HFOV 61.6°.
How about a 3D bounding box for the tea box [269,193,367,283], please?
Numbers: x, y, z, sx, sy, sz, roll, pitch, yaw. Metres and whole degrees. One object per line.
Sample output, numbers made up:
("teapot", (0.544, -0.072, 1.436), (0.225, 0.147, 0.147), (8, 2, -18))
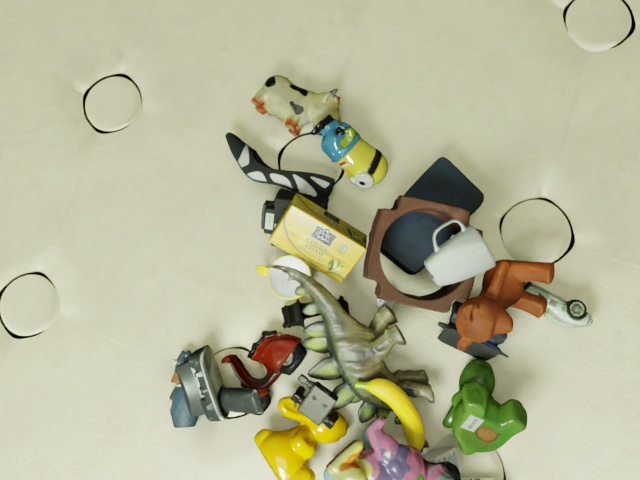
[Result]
("tea box", (-0.002, -0.003, 1.060), (0.169, 0.068, 0.098), (30, 117, -7))

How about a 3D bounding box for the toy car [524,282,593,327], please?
("toy car", (0.434, 0.118, 1.057), (0.202, 0.073, 0.056), (29, 81, 10))

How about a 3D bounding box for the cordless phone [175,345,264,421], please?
("cordless phone", (-0.186, 0.276, 1.035), (0.184, 0.089, 0.146), (-16, 92, 46))

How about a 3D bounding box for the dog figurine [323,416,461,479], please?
("dog figurine", (0.137, 0.426, 0.931), (0.191, 0.108, 0.219), (-38, 69, -22))

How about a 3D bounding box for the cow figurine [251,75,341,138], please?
("cow figurine", (-0.039, -0.296, 1.178), (0.195, 0.085, 0.127), (33, 91, 11))

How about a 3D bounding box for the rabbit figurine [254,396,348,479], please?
("rabbit figurine", (-0.032, 0.385, 1.055), (0.173, 0.121, 0.162), (-30, 69, -14))

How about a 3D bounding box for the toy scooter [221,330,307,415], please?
("toy scooter", (-0.123, 0.250, 1.094), (0.135, 0.075, 0.184), (38, 90, 13))

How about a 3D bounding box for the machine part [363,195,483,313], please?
("machine part", (0.191, 0.026, 1.020), (0.201, 0.087, 0.201), (12, 87, -2))

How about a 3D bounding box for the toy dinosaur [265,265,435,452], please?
("toy dinosaur", (0.072, 0.218, 1.033), (0.199, 0.105, 0.471), (-30, 95, 4))

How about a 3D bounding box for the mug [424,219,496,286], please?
("mug", (0.234, 0.025, 0.939), (0.107, 0.081, 0.109), (-32, 101, 6))

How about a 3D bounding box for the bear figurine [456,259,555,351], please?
("bear figurine", (0.321, 0.116, 0.941), (0.132, 0.196, 0.120), (15, 125, 26))

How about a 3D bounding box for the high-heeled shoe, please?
("high-heeled shoe", (-0.086, -0.166, 1.156), (0.145, 0.086, 0.248), (-37, 87, 3))

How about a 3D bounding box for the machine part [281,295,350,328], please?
("machine part", (-0.010, 0.144, 1.099), (0.139, 0.084, 0.039), (-10, 111, -3))

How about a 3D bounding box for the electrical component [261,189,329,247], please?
("electrical component", (-0.055, -0.041, 1.118), (0.134, 0.058, 0.114), (11, 116, 3))

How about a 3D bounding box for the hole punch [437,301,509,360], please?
("hole punch", (0.301, 0.170, 1.046), (0.142, 0.115, 0.092), (27, 76, 9))

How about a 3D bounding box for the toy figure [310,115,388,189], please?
("toy figure", (0.066, -0.185, 1.122), (0.089, 0.082, 0.180), (-42, 101, 6))

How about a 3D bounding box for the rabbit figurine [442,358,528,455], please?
("rabbit figurine", (0.303, 0.308, 1.009), (0.121, 0.170, 0.159), (16, 122, 4))

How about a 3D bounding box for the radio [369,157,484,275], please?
("radio", (0.219, -0.045, 1.110), (0.131, 0.073, 0.229), (42, 88, 10))

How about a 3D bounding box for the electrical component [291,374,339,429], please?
("electrical component", (-0.008, 0.304, 1.001), (0.102, 0.045, 0.078), (29, 97, 8))

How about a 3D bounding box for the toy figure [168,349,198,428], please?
("toy figure", (-0.279, 0.305, 1.107), (0.058, 0.064, 0.154), (-16, 70, 41))
